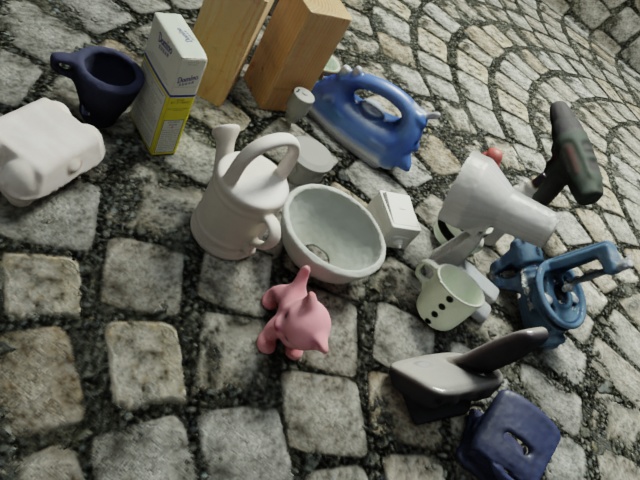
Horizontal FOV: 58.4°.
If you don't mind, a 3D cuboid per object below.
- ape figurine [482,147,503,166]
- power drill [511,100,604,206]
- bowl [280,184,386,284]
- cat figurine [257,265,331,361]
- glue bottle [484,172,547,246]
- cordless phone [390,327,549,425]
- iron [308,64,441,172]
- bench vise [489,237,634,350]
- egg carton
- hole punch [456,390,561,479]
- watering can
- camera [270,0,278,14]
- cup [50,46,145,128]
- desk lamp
[{"bbox_3d":[0.348,-0.157,1.202,0.078,0.092,0.076,12,48,-27],"label":"ape figurine"},{"bbox_3d":[0.480,-0.145,1.196,0.076,0.208,0.229,5,51,-32],"label":"power drill"},{"bbox_3d":[0.008,0.003,0.836,0.168,0.074,0.167,19,45,-20],"label":"bowl"},{"bbox_3d":[-0.025,0.090,0.704,0.067,0.117,0.127,18,45,-20],"label":"cat figurine"},{"bbox_3d":[0.358,-0.066,1.068,0.037,0.173,0.078,27,43,-12],"label":"glue bottle"},{"bbox_3d":[0.194,0.158,0.745,0.148,0.185,0.094,-4,56,-37],"label":"cordless phone"},{"bbox_3d":[0.091,-0.247,1.065,0.258,0.141,0.119,33,42,-6],"label":"iron"},{"bbox_3d":[0.389,0.050,0.951,0.122,0.219,0.207,-17,64,-42],"label":"bench vise"},{"bbox_3d":[-0.341,-0.107,0.695,0.107,0.069,0.150,37,42,-1],"label":"egg carton"},{"bbox_3d":[0.251,0.271,0.756,0.108,0.091,0.101,38,42,0],"label":"hole punch"},{"bbox_3d":[-0.096,-0.073,0.742,0.173,0.193,0.101,44,42,6],"label":"watering can"},{"bbox_3d":[-0.040,-0.544,1.268,0.137,0.100,0.143,35,42,-3],"label":"camera"},{"bbox_3d":[-0.310,-0.205,0.784,0.118,0.095,0.091,11,48,-27],"label":"cup"},{"bbox_3d":[0.260,-0.010,0.919,0.203,0.213,0.118,41,42,4],"label":"desk lamp"}]
